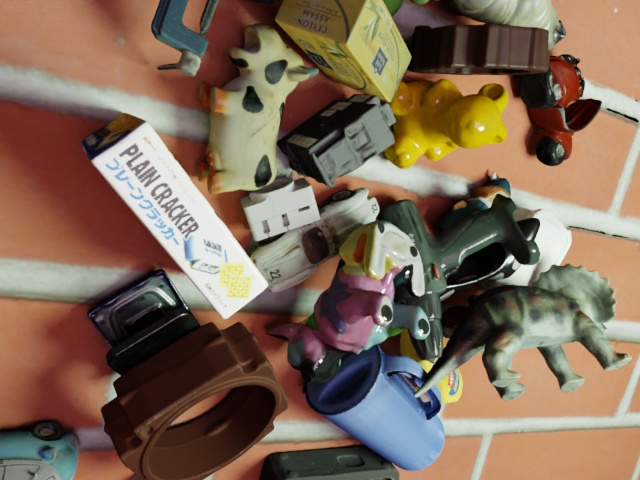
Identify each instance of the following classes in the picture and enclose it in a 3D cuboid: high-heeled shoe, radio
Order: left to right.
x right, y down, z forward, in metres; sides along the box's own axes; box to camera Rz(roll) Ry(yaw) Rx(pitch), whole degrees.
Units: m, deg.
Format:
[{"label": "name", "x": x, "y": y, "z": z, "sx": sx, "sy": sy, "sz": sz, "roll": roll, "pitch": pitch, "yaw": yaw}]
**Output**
[{"label": "radio", "x": 0.012, "y": 0.410, "z": 0.864, "sx": 0.229, "sy": 0.073, "sz": 0.131, "roll": 7, "pitch": 102, "yaw": -28}, {"label": "high-heeled shoe", "x": 0.221, "y": 0.030, "z": 0.829, "sx": 0.248, "sy": 0.086, "sz": 0.145, "roll": -45, "pitch": 141, "yaw": 13}]

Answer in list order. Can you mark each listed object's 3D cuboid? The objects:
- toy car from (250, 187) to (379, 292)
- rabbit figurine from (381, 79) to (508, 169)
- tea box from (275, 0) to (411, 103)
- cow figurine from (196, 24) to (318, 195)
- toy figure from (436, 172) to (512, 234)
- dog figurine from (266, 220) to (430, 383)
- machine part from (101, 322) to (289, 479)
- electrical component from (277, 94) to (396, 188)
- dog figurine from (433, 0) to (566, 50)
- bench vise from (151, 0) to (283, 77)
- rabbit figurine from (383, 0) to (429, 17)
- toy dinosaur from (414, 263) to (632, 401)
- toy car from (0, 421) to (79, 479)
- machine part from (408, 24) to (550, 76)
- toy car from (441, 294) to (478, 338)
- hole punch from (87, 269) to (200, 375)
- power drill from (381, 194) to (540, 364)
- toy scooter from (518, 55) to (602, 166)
[{"label": "toy car", "x": -0.002, "y": -0.002, "z": 0.741, "sx": 0.202, "sy": 0.056, "sz": 0.073, "roll": -30, "pitch": 116, "yaw": -15}, {"label": "rabbit figurine", "x": 0.180, "y": -0.155, "z": 0.719, "sx": 0.162, "sy": 0.173, "sz": 0.121, "roll": -7, "pitch": 104, "yaw": -20}, {"label": "tea box", "x": 0.034, "y": -0.230, "z": 0.621, "sx": 0.068, "sy": 0.098, "sz": 0.169, "roll": -65, "pitch": 155, "yaw": 5}, {"label": "cow figurine", "x": -0.077, "y": -0.154, "z": 0.640, "sx": 0.127, "sy": 0.086, "sz": 0.194, "roll": -4, "pitch": 112, "yaw": -31}, {"label": "toy figure", "x": 0.254, "y": -0.047, "z": 0.856, "sx": 0.154, "sy": 0.058, "sz": 0.064, "roll": -37, "pitch": 148, "yaw": -14}, {"label": "dog figurine", "x": 0.026, "y": 0.089, "z": 0.726, "sx": 0.108, "sy": 0.219, "sz": 0.191, "roll": 20, "pitch": 57, "yaw": -41}, {"label": "machine part", "x": -0.148, "y": 0.213, "z": 0.677, "sx": 0.201, "sy": 0.087, "sz": 0.200, "roll": -32, "pitch": 141, "yaw": -16}, {"label": "electrical component", "x": 0.027, "y": -0.131, "z": 0.683, "sx": 0.134, "sy": 0.115, "sz": 0.058, "roll": -36, "pitch": 120, "yaw": -10}, {"label": "dog figurine", "x": 0.251, "y": -0.321, "z": 0.756, "sx": 0.172, "sy": 0.121, "sz": 0.190, "roll": -15, "pitch": 138, "yaw": 15}, {"label": "bench vise", "x": -0.121, "y": -0.294, "z": 0.555, "sx": 0.223, "sy": 0.129, "sz": 0.240, "roll": 20, "pitch": 86, "yaw": -34}, {"label": "rabbit figurine", "x": 0.082, "y": -0.354, "z": 0.644, "sx": 0.170, "sy": 0.121, "sz": 0.159, "roll": -34, "pitch": 111, "yaw": -30}, {"label": "toy dinosaur", "x": 0.305, "y": 0.129, "z": 0.810, "sx": 0.405, "sy": 0.192, "sz": 0.131, "roll": 2, "pitch": 139, "yaw": -20}, {"label": "toy car", "x": -0.365, "y": 0.281, "z": 0.622, "sx": 0.161, "sy": 0.103, "sz": 0.109, "roll": 12, "pitch": 99, "yaw": -31}, {"label": "machine part", "x": 0.208, "y": -0.248, "z": 0.707, "sx": 0.179, "sy": 0.179, "sz": 0.056, "roll": -5, "pitch": 106, "yaw": -25}, {"label": "toy car", "x": 0.284, "y": 0.144, "z": 0.920, "sx": 0.202, "sy": 0.053, "sz": 0.089, "roll": 22, "pitch": 133, "yaw": -28}, {"label": "hole punch", "x": -0.210, "y": 0.112, "z": 0.668, "sx": 0.142, "sy": 0.092, "sz": 0.115, "roll": -34, "pitch": 146, "yaw": -17}, {"label": "power drill", "x": 0.197, "y": 0.036, "z": 0.765, "sx": 0.207, "sy": 0.086, "sz": 0.232, "roll": -22, "pitch": 73, "yaw": 4}, {"label": "toy scooter", "x": 0.393, "y": -0.221, "z": 0.861, "sx": 0.135, "sy": 0.075, "sz": 0.183, "roll": -33, "pitch": 120, "yaw": -14}]
